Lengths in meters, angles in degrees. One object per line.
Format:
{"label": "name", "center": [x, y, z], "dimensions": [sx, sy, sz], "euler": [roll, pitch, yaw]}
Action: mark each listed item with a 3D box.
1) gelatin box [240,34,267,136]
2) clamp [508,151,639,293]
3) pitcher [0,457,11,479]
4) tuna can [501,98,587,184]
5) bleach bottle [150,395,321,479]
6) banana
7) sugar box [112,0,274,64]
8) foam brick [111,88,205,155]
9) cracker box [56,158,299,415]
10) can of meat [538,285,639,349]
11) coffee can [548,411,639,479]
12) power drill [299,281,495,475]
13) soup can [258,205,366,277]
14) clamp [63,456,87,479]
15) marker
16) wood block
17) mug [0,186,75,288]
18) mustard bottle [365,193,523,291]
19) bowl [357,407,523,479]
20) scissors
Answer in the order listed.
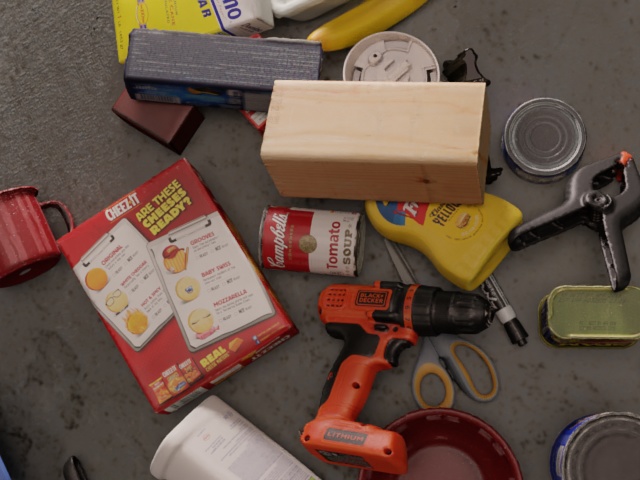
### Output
{"label": "gelatin box", "center": [-0.066, -0.169, 1.161], "dimensions": [0.073, 0.030, 0.089], "euler": [-43, 77, -3]}
{"label": "clamp", "center": [0.276, -0.020, 1.042], "dimensions": [0.120, 0.039, 0.171], "euler": [35, 60, 22]}
{"label": "pitcher", "center": [-0.357, 0.277, 1.069], "dimensions": [0.145, 0.149, 0.243], "euler": [-32, 81, -10]}
{"label": "tuna can", "center": [0.232, -0.103, 1.105], "dimensions": [0.086, 0.033, 0.086], "euler": [-1, 80, 8]}
{"label": "bleach bottle", "center": [-0.039, 0.263, 1.048], "dimensions": [0.251, 0.102, 0.068], "euler": [36, 130, 11]}
{"label": "banana", "center": [0.071, -0.255, 1.137], "dimensions": [0.198, 0.069, 0.037], "euler": [-36, 67, 3]}
{"label": "sugar box", "center": [-0.140, -0.252, 1.151], "dimensions": [0.176, 0.048, 0.093], "euler": [-14, 79, 27]}
{"label": "foam brick", "center": [-0.175, -0.137, 1.159], "dimensions": [0.078, 0.053, 0.051], "euler": [31, 86, 11]}
{"label": "cracker box", "center": [-0.147, 0.050, 1.113], "dimensions": [0.164, 0.072, 0.214], "euler": [-33, 76, 0]}
{"label": "can of meat", "center": [0.268, 0.075, 1.043], "dimensions": [0.102, 0.084, 0.057], "euler": [-1, 80, 8]}
{"label": "coffee can", "center": [0.269, 0.211, 0.989], "dimensions": [0.103, 0.140, 0.103], "euler": [-1, 80, 8]}
{"label": "power drill", "center": [0.067, 0.128, 1.035], "dimensions": [0.185, 0.057, 0.187], "euler": [1, 59, 30]}
{"label": "soup can", "center": [-0.007, 0.001, 1.103], "dimensions": [0.102, 0.068, 0.068], "euler": [5, 81, 8]}
{"label": "clamp", "center": [-0.213, 0.329, 1.089], "dimensions": [0.164, 0.036, 0.210], "euler": [17, 83, 11]}
{"label": "marker", "center": [0.178, 0.055, 1.092], "dimensions": [0.020, 0.020, 0.121], "euler": [-29, 77, 2]}
{"label": "wood block", "center": [0.057, -0.095, 1.041], "dimensions": [0.206, 0.091, 0.090], "euler": [3, 67, 14]}
{"label": "mug", "center": [-0.319, -0.004, 1.145], "dimensions": [0.117, 0.093, 0.081], "euler": [-21, 81, -33]}
{"label": "mustard bottle", "center": [0.104, -0.036, 1.089], "dimensions": [0.192, 0.058, 0.096], "euler": [35, 76, 24]}
{"label": "bowl", "center": [0.118, 0.246, 1.048], "dimensions": [0.162, 0.055, 0.162], "euler": [-1, 80, 8]}
{"label": "scissors", "center": [0.100, 0.096, 1.098], "dimensions": [0.096, 0.016, 0.202], "euler": [-41, 77, -1]}
